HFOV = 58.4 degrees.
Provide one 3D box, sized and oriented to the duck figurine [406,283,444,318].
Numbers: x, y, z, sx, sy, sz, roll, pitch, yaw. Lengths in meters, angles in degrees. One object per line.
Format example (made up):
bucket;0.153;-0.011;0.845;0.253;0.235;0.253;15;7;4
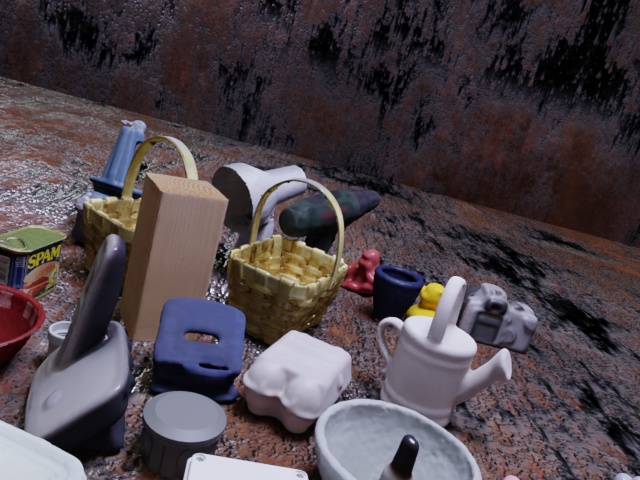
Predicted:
duck figurine;0.207;0.124;1.057;0.078;0.086;0.104;11;17;-18

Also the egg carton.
egg carton;-0.024;0.170;0.703;0.107;0.069;0.151;20;16;15

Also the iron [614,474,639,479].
iron;0.273;0.281;0.480;0.118;0.141;0.258;15;16;-2

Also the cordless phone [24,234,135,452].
cordless phone;-0.221;0.095;0.550;0.094;0.185;0.147;8;18;-27

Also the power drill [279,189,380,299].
power drill;0.010;0.004;1.049;0.075;0.208;0.230;28;20;36

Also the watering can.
watering can;0.161;0.141;0.752;0.173;0.194;0.101;16;16;2

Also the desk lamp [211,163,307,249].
desk lamp;-0.109;-0.039;1.069;0.117;0.213;0.204;28;19;36

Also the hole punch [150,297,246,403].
hole punch;-0.142;0.130;0.685;0.109;0.091;0.101;12;16;-15

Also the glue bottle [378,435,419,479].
glue bottle;0.041;0.216;0.418;0.037;0.173;0.078;13;16;-10

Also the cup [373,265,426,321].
cup;0.141;0.104;1.046;0.118;0.095;0.091;2;21;-41

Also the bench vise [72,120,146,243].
bench vise;-0.356;-0.101;1.027;0.122;0.220;0.207;12;16;-14

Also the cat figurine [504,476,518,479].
cat figurine;0.166;0.263;0.480;0.067;0.118;0.128;21;16;17

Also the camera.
camera;0.336;0.135;1.117;0.143;0.101;0.137;15;16;-2

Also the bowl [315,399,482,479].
bowl;0.067;0.234;0.562;0.167;0.075;0.167;15;16;-4

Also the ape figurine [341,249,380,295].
ape figurine;0.092;0.061;1.149;0.076;0.092;0.077;7;18;-28
